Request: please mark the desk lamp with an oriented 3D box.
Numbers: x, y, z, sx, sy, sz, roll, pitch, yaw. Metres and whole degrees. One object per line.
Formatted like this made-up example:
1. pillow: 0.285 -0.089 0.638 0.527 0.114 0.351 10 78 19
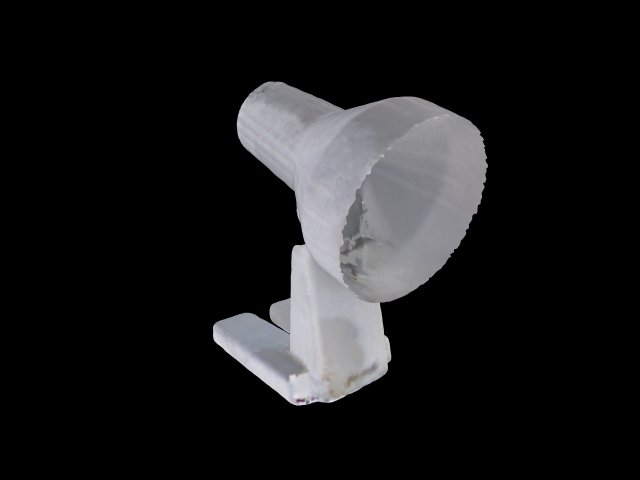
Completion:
1. desk lamp: 0.004 0.001 0.400 0.118 0.214 0.202 -14 22 -37
